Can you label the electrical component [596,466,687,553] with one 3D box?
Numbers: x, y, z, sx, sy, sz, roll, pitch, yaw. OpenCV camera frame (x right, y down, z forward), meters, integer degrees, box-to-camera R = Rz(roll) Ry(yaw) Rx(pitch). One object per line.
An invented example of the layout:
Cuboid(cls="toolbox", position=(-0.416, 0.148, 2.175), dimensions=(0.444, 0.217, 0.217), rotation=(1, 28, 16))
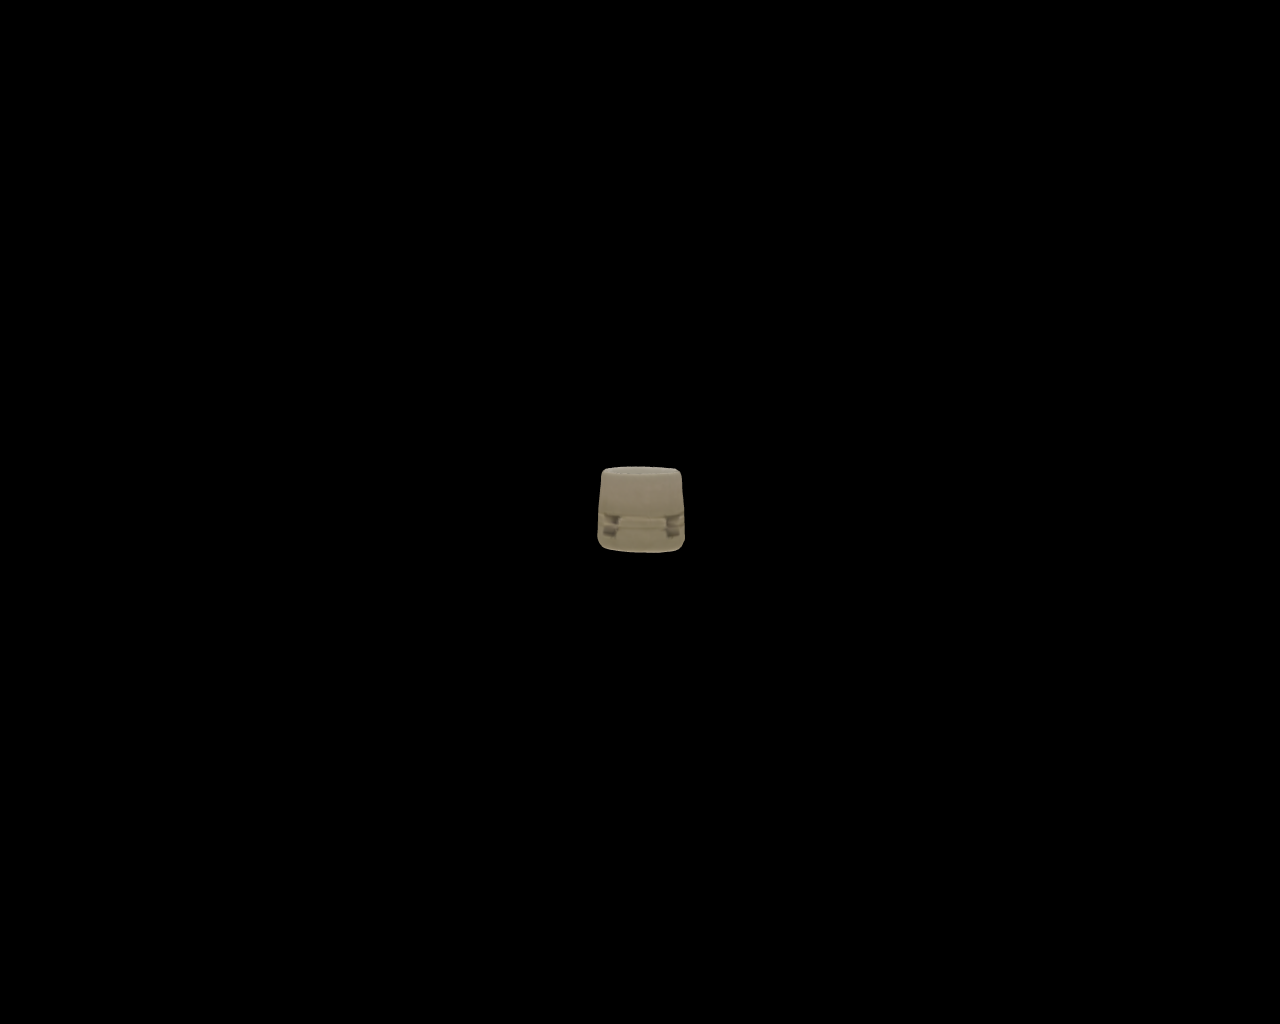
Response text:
Cuboid(cls="electrical component", position=(0.001, -0.003, 0.650), dimensions=(0.055, 0.047, 0.055), rotation=(0, 7, 0))
